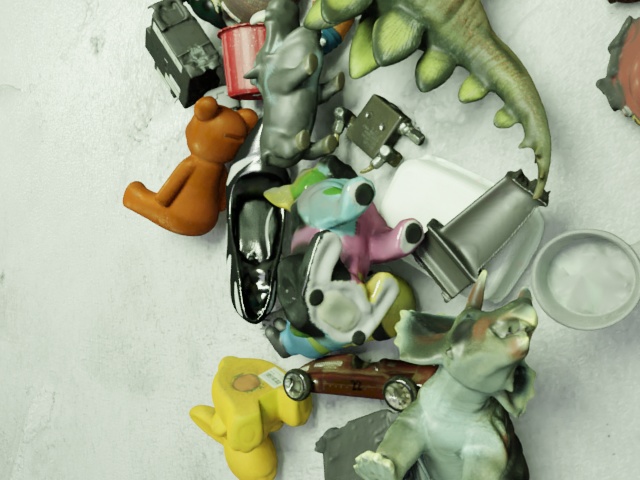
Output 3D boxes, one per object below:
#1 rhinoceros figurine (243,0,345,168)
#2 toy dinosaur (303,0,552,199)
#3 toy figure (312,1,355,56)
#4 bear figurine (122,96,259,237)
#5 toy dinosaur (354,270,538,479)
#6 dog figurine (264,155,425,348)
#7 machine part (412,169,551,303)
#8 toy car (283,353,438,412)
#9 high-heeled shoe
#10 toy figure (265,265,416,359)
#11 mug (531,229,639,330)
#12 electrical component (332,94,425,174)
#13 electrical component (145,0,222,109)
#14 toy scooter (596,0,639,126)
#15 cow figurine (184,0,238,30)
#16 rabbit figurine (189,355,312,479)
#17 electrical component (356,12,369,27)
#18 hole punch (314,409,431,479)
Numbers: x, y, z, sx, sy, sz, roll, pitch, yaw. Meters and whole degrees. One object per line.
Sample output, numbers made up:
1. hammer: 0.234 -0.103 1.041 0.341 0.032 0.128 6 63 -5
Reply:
1. rhinoceros figurine: -0.034 -0.179 0.621 0.112 0.073 0.190 3 95 38
2. toy dinosaur: 0.091 -0.246 0.521 0.198 0.105 0.472 -38 68 0
3. toy figure: 0.022 -0.289 0.643 0.058 0.064 0.154 17 110 -6
4. bear figurine: -0.176 -0.109 0.747 0.132 0.120 0.195 29 110 33
5. toy dinosaur: 0.148 0.208 0.511 0.131 0.192 0.404 7 132 34
6. dog figurine: -0.001 -0.002 0.576 0.191 0.108 0.219 -63 27 -3
7. machine part: 0.148 -0.009 0.501 0.139 0.039 0.084 -45 62 29
8. toy car: 0.047 0.158 0.622 0.202 0.089 0.053 -5 92 36
9. high-heeled shoe: -0.079 -0.023 0.670 0.086 0.145 0.248 2 111 -6
10. toy figure: 0.026 0.091 0.633 0.180 0.082 0.089 -30 118 23
11. mug: 0.246 0.023 0.467 0.109 0.107 0.081 -41 70 24
12. electrical component: 0.062 -0.124 0.627 0.078 0.045 0.102 -50 65 27
13. electrical component: -0.194 -0.256 0.758 0.115 0.058 0.134 60 159 -2
14. toy scooter: 0.288 -0.177 0.450 0.135 0.075 0.183 22 101 32
15. cow figurine: -0.162 -0.344 0.746 0.167 0.098 0.068 42 120 26
16. rabbit figurine: -0.103 0.252 0.720 0.163 0.122 0.173 16 119 36
17. electrical component: 0.073 -0.237 0.603 0.094 0.063 0.021 30 108 30
18. hole punch: 0.070 0.267 0.623 0.142 0.092 0.116 -35 43 33
